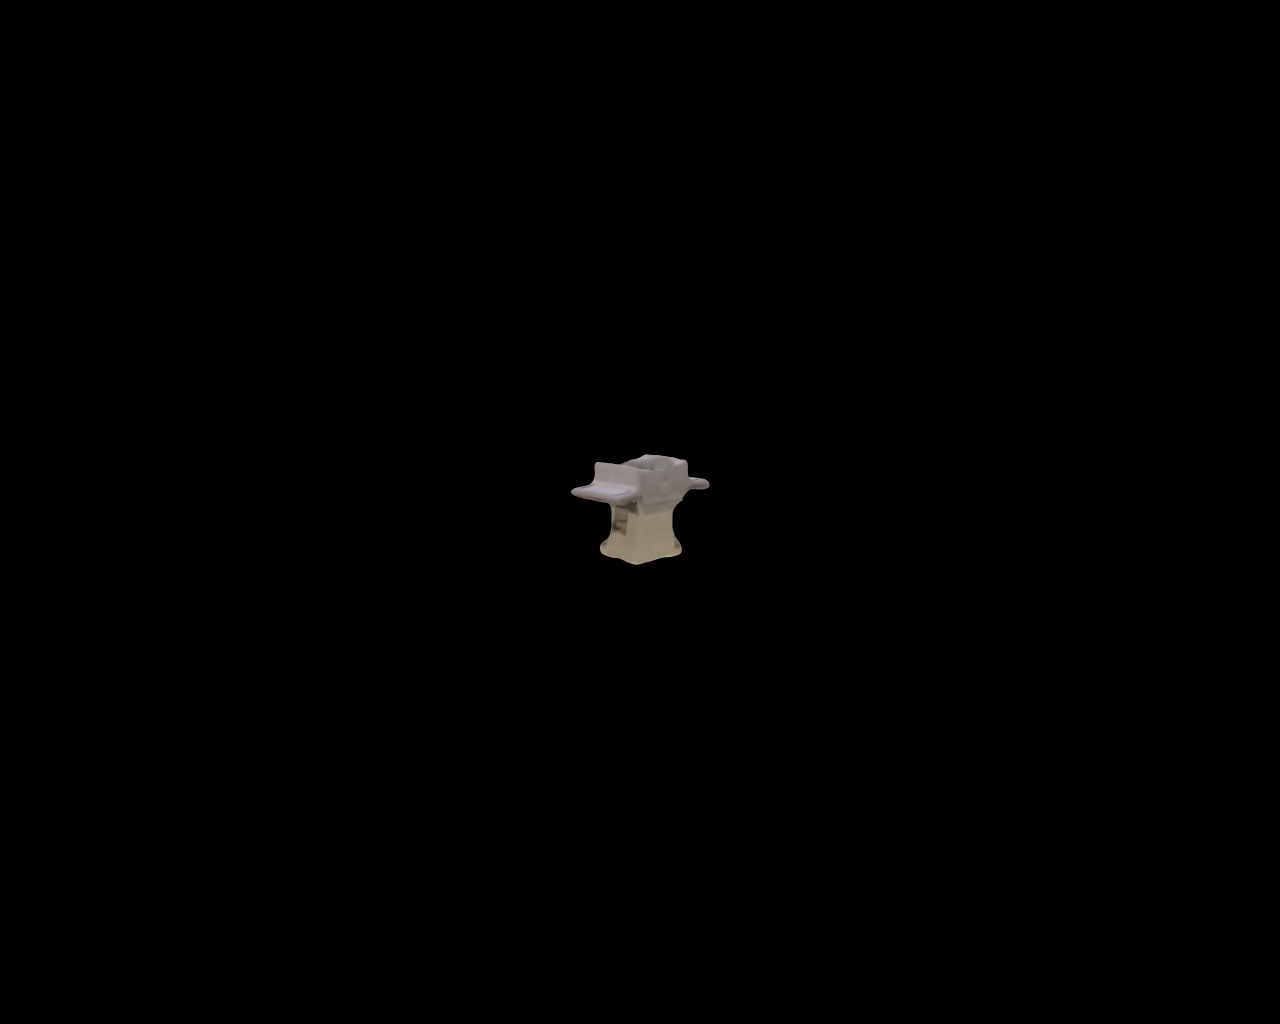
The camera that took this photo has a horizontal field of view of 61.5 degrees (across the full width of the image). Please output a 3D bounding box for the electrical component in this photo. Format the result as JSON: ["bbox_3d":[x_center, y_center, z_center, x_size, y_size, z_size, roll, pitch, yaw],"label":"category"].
[{"bbox_3d":[0.001,-0.003,0.650,0.081,0.063,0.042,-11,17,-42],"label":"electrical component"}]
